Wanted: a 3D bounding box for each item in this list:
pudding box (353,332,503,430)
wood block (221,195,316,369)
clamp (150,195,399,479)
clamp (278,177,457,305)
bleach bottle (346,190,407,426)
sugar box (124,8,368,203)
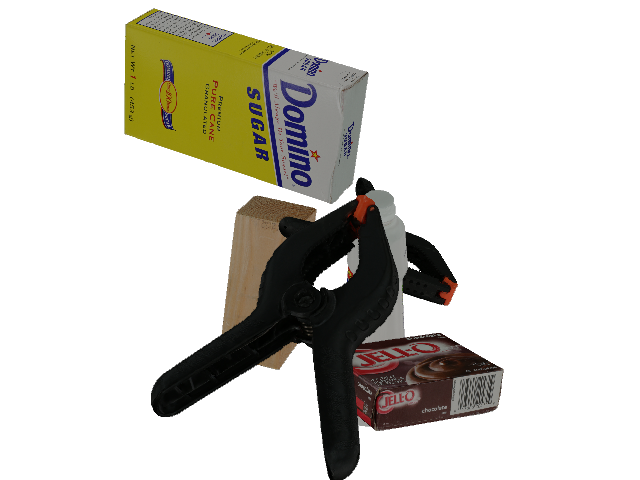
[{"bbox_3d":[0.069,0.106,0.820,0.113,0.039,0.090,-3,16,-27],"label":"pudding box"},{"bbox_3d":[-0.072,0.055,1.444,0.090,0.206,0.090,13,21,11],"label":"wood block"},{"bbox_3d":[0.000,0.050,0.583,0.120,0.171,0.039,27,-25,23],"label":"clamp"},{"bbox_3d":[0.064,0.009,1.243,0.164,0.036,0.210,-23,53,-40],"label":"clamp"},{"bbox_3d":[0.052,0.058,1.019,0.068,0.251,0.102,-3,37,-3],"label":"bleach bottle"},{"bbox_3d":[-0.058,-0.098,0.772,0.176,0.093,0.048,20,36,20],"label":"sugar box"}]
